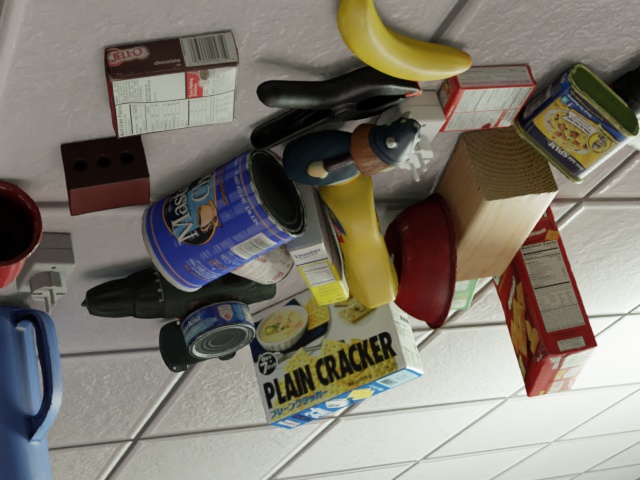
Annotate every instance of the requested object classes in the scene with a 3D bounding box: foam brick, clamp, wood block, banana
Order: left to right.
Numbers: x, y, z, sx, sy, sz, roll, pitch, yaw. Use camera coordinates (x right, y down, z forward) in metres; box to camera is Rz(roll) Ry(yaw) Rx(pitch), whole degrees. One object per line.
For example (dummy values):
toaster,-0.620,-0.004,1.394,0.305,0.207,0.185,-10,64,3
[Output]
foam brick,-0.204,-0.062,1.017,0.078,0.053,0.051,-11,154,-13
clamp,0.012,-0.134,1.001,0.171,0.039,0.120,-20,171,-3
banana,0.068,-0.177,0.951,0.070,0.037,0.197,-25,153,25
wood block,0.191,-0.038,1.246,0.090,0.091,0.206,-8,154,-14

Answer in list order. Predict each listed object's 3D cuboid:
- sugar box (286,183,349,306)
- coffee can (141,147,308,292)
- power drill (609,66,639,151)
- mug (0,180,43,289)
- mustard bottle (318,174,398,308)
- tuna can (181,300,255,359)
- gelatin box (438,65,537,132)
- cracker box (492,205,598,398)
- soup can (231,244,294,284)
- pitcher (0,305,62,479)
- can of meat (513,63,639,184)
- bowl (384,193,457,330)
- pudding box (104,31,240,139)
sugar box,-0.008,0.001,1.211,0.048,0.093,0.176,-16,154,7
coffee can,-0.098,-0.021,1.103,0.140,0.103,0.102,-27,152,23
power drill,0.381,-0.140,1.184,0.187,0.057,0.185,4,153,-29
mug,-0.334,-0.005,1.035,0.117,0.093,0.082,26,147,-11
mustard bottle,0.039,-0.022,1.168,0.058,0.096,0.191,-17,128,0
tuna can,-0.121,0.108,1.277,0.086,0.034,0.086,-16,152,-9
gelatin box,0.165,-0.144,1.084,0.089,0.030,0.073,-6,152,-18
cracker box,0.280,0.077,1.386,0.072,0.214,0.164,-11,154,-4
soup can,-0.081,0.008,1.213,0.069,0.068,0.102,-27,153,23
pitcher,-0.374,0.202,1.238,0.144,0.243,0.149,-7,160,-24
can of meat,0.268,-0.122,1.113,0.102,0.057,0.084,40,131,-9
bowl,0.111,0.025,1.256,0.055,0.162,0.162,1,152,-12
pudding box,-0.128,-0.134,0.930,0.113,0.039,0.090,-8,154,-11
